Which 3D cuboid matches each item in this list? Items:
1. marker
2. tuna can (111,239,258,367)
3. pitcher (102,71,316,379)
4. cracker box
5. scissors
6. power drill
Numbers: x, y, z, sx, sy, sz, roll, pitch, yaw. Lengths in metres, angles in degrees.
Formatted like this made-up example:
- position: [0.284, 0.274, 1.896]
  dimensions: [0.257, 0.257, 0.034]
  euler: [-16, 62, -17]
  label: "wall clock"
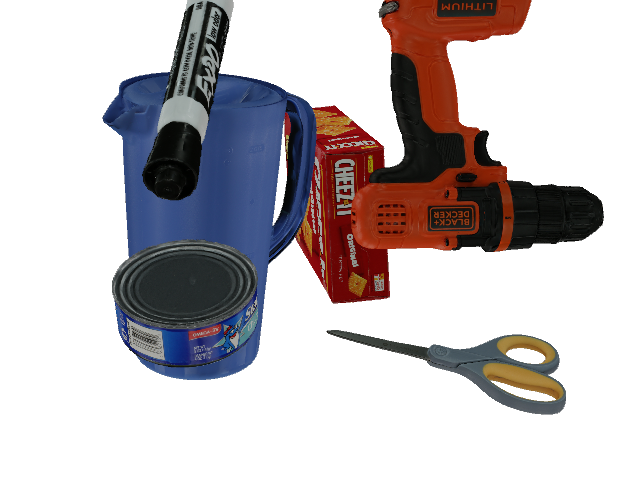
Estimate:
- position: [-0.048, -0.057, 0.397]
  dimensions: [0.020, 0.020, 0.121]
  euler: [0, 43, 3]
  label: "marker"
- position: [-0.079, 0.037, 0.636]
  dimensions: [0.086, 0.034, 0.086]
  euler: [0, 34, 0]
  label: "tuna can"
- position: [-0.090, -0.015, 0.888]
  dimensions: [0.149, 0.243, 0.145]
  euler: [7, 21, 8]
  label: "pitcher"
- position: [0.014, -0.046, 1.168]
  dimensions: [0.072, 0.164, 0.214]
  euler: [-7, 20, -9]
  label: "cracker box"
- position: [0.115, 0.091, 0.902]
  dimensions: [0.202, 0.016, 0.096]
  euler: [21, 35, 20]
  label: "scissors"
- position: [0.113, -0.085, 0.759]
  dimensions: [0.184, 0.188, 0.057]
  euler: [-2, 4, -9]
  label: "power drill"
